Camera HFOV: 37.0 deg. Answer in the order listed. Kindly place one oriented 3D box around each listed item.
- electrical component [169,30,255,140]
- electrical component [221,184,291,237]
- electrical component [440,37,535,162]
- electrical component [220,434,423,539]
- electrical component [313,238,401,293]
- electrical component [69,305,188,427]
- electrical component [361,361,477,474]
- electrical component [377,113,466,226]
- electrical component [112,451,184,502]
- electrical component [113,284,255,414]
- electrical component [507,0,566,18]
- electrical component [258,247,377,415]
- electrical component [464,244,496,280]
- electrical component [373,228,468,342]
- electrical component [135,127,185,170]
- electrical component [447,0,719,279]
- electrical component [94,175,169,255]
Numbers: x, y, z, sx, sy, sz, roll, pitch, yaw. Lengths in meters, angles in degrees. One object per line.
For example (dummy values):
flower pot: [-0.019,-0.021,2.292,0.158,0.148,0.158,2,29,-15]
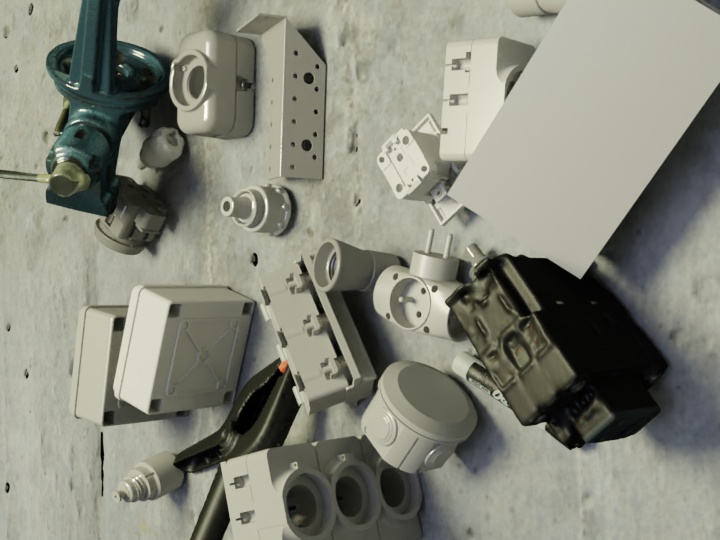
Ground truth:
electrical component: [-0.139,-0.174,1.011,0.054,0.059,0.095,1,89,42]
electrical component: [-0.096,-0.055,0.966,0.048,0.062,0.048,-2,88,42]
electrical component: [0.099,-0.124,0.799,0.056,0.050,0.089,5,92,43]
electrical component: [-0.024,0.179,0.834,0.062,0.150,0.089,-22,75,40]
electrical component: [0.000,0.000,0.875,0.044,0.065,0.044,-22,64,56]
electrical component: [-0.218,0.090,1.043,0.056,0.109,0.108,11,96,39]
electrical component: [0.045,0.112,0.823,0.080,0.080,0.051,50,126,31]
electrical component: [0.051,-0.079,0.832,0.042,0.064,0.081,-45,61,33]
electrical component: [-0.209,0.207,1.055,0.040,0.078,0.040,13,111,36]
electrical component: [-0.162,0.071,0.992,0.056,0.109,0.108,21,103,38]
electrical component: [0.138,-0.201,0.773,0.065,0.044,0.044,7,94,47]
electrical component: [-0.039,0.054,0.902,0.078,0.063,0.121,96,153,-66]
electrical component: [0.099,0.006,0.806,0.035,0.035,0.061,-51,55,29]
electrical component: [0.056,0.008,0.838,0.077,0.044,0.079,18,101,41]
electrical component: [-0.206,-0.119,1.088,0.061,0.035,0.035,-28,70,41]
electrical component: [0.155,-0.104,0.710,0.105,0.060,0.186,33,114,4]
electrical component: [-0.236,-0.052,1.098,0.078,0.058,0.057,43,114,34]
